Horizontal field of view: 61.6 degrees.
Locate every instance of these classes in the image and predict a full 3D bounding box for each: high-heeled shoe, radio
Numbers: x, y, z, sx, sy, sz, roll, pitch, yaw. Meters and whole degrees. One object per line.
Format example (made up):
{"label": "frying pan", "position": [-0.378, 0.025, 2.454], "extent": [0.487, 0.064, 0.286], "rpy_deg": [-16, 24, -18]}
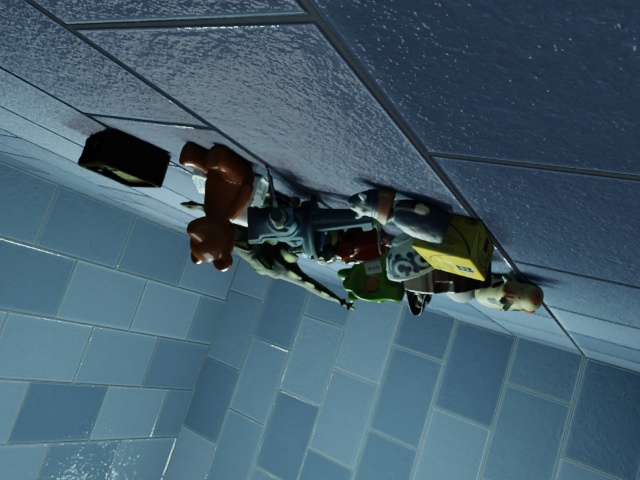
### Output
{"label": "high-heeled shoe", "position": [0.211, 0.093, 1.231], "extent": [0.086, 0.145, 0.248], "rpy_deg": [13, 173, 28]}
{"label": "radio", "position": [-0.413, -0.164, 1.120], "extent": [0.131, 0.073, 0.230], "rpy_deg": [23, 170, -34]}

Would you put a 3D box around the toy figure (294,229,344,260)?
{"label": "toy figure", "position": [-0.002, 0.000, 1.185], "extent": [0.089, 0.082, 0.180], "rpy_deg": [9, -176, 18]}

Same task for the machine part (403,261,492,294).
{"label": "machine part", "position": [0.255, 0.071, 1.082], "extent": [0.179, 0.056, 0.179], "rpy_deg": [-4, -177, 0]}

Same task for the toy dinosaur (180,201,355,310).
{"label": "toy dinosaur", "position": [-0.124, 0.031, 1.257], "extent": [0.471, 0.105, 0.198], "rpy_deg": [31, 175, -2]}

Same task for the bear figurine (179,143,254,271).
{"label": "bear figurine", "position": [-0.192, -0.054, 0.931], "extent": [0.120, 0.195, 0.131], "rpy_deg": [16, 172, 42]}

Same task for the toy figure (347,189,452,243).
{"label": "toy figure", "position": [0.118, -0.041, 0.811], "extent": [0.155, 0.064, 0.058], "rpy_deg": [22, -149, 8]}

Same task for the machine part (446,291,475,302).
{"label": "machine part", "position": [0.326, 0.101, 1.278], "extent": [0.079, 0.079, 0.243], "rpy_deg": [14, 171, 27]}

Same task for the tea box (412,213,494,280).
{"label": "tea box", "position": [0.226, 0.011, 0.894], "extent": [0.098, 0.068, 0.169], "rpy_deg": [15, 171, 29]}

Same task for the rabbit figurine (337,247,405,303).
{"label": "rabbit figurine", "position": [0.127, 0.092, 1.246], "extent": [0.159, 0.121, 0.170], "rpy_deg": [-22, 177, 19]}

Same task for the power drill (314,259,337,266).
{"label": "power drill", "position": [-0.046, 0.013, 1.455], "extent": [0.208, 0.086, 0.232], "rpy_deg": [11, -176, 18]}

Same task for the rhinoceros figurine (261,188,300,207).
{"label": "rhinoceros figurine", "position": [-0.132, -0.079, 1.112], "extent": [0.190, 0.073, 0.112], "rpy_deg": [19, -176, -19]}

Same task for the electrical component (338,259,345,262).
{"label": "electrical component", "position": [0.081, 0.022, 1.277], "extent": [0.102, 0.045, 0.078], "rpy_deg": [-15, -176, -7]}

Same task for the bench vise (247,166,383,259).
{"label": "bench vise", "position": [-0.005, -0.033, 0.980], "extent": [0.241, 0.129, 0.223], "rpy_deg": [-3, 160, 6]}

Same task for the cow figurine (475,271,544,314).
{"label": "cow figurine", "position": [0.413, 0.117, 1.181], "extent": [0.127, 0.085, 0.195], "rpy_deg": [14, 175, -19]}

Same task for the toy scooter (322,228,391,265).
{"label": "toy scooter", "position": [0.091, 0.007, 1.114], "extent": [0.135, 0.075, 0.184], "rpy_deg": [-14, -177, 21]}
